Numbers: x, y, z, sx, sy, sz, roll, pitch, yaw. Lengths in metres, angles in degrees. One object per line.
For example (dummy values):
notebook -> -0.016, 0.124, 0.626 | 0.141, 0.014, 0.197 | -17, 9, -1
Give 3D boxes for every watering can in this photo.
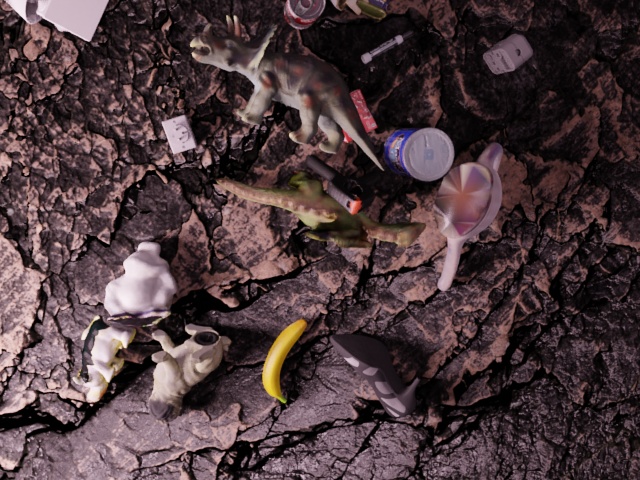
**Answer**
watering can -> 0.300, -0.040, 1.070 | 0.105, 0.225, 0.345 | 24, 101, 25

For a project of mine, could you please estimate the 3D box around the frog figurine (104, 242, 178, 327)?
frog figurine -> -0.360, 0.088, 1.035 | 0.137, 0.120, 0.162 | -10, 66, 0

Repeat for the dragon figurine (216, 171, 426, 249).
dragon figurine -> 0.003, -0.050, 0.992 | 0.410, 0.246, 0.121 | 8, 105, -13
